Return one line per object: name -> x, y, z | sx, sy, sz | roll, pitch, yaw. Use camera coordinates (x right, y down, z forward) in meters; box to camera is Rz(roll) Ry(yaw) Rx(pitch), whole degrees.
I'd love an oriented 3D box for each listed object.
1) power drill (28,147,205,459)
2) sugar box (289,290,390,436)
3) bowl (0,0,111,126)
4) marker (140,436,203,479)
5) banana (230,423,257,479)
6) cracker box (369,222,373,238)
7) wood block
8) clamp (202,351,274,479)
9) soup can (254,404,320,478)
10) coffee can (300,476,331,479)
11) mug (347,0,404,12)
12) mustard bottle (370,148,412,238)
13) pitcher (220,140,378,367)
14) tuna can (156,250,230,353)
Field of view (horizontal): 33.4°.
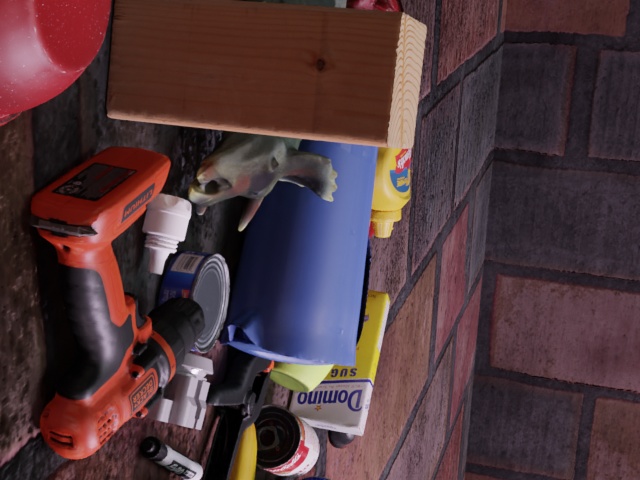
power drill -> -0.135, 0.034, 0.748 | 0.184, 0.057, 0.188 | -50, 144, -57
sugar box -> 0.025, 0.146, 1.323 | 0.048, 0.093, 0.176 | 69, 31, -66
bowl -> -0.161, -0.141, 0.594 | 0.162, 0.055, 0.162 | 8, 90, -75
marker -> -0.129, 0.192, 0.931 | 0.121, 0.020, 0.020 | 62, 38, -64
banana -> -0.095, 0.271, 1.056 | 0.069, 0.037, 0.197 | 84, 20, -44
cracker box -> 0.023, -0.088, 1.252 | 0.164, 0.072, 0.214 | -54, 148, -60
wood block -> -0.038, -0.120, 0.762 | 0.090, 0.206, 0.091 | -15, 112, -73
clamp -> -0.085, 0.154, 1.041 | 0.171, 0.039, 0.120 | -68, 165, -53
soup can -> -0.043, 0.222, 1.166 | 0.102, 0.068, 0.068 | 56, 43, -68
coffee can -> -0.021, 0.328, 1.228 | 0.140, 0.103, 0.103 | 33, 66, -73
mug -> 0.048, -0.264, 1.192 | 0.093, 0.117, 0.081 | -45, 151, -5
mustard bottle -> 0.073, -0.097, 1.188 | 0.096, 0.058, 0.192 | -34, 128, -67
pitcher -> -0.007, 0.001, 1.049 | 0.149, 0.145, 0.243 | 145, -44, -83
tuna can -> -0.108, 0.052, 0.913 | 0.086, 0.034, 0.086 | 8, 90, -75
